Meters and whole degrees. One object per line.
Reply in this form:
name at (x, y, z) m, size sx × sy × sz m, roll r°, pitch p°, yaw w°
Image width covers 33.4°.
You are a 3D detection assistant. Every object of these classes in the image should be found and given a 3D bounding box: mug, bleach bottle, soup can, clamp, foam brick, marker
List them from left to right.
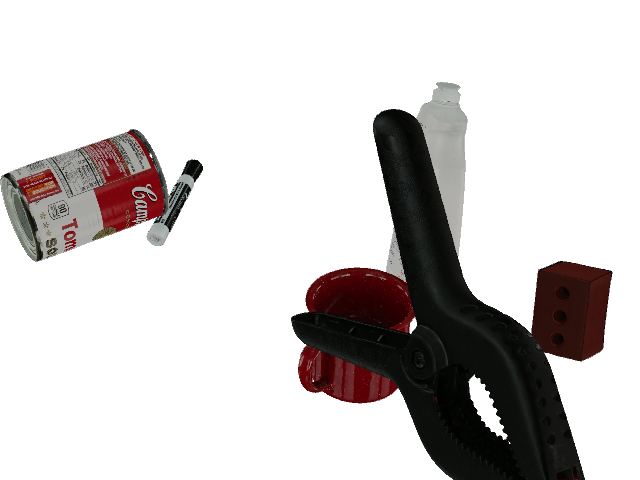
soup can at (-0.170, -0.033, 0.772) m, size 0.102 × 0.068 × 0.069 m, roll -23°, pitch 10°, yaw -24°
marker at (-0.148, -0.042, 1.095) m, size 0.020 × 0.020 × 0.121 m, roll 0°, pitch 43°, yaw 21°
mug at (0.025, 0.087, 0.890) m, size 0.093 × 0.081 × 0.117 m, roll 26°, pitch 40°, yaw 31°
bleach bottle at (0.132, -0.056, 1.240) m, size 0.068 × 0.251 × 0.103 m, roll -1°, pitch 22°, yaw -21°
clamp at (0.062, 0.046, 0.535) m, size 0.036 × 0.165 × 0.210 m, roll -11°, pitch 42°, yaw -34°
foam brick at (0.228, 0.063, 0.970) m, size 0.053 × 0.078 × 0.051 m, roll 12°, pitch 18°, yaw 35°
